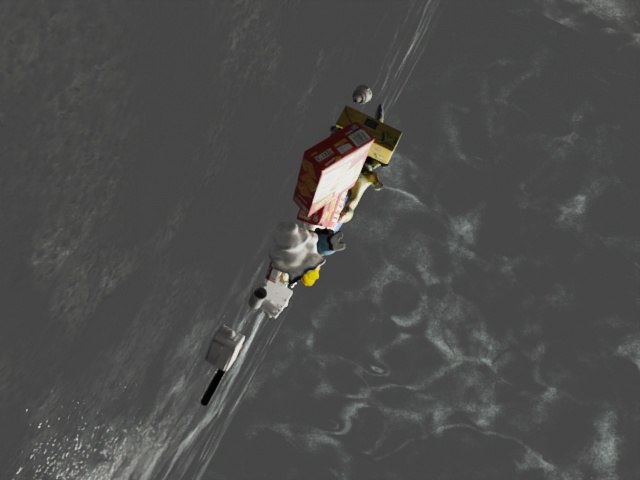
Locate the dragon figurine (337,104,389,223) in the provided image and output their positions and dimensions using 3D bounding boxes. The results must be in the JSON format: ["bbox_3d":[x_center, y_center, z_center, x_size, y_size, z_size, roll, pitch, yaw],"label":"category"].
[{"bbox_3d":[0.126,-0.234,1.705,0.238,0.122,0.419,-46,-156,58],"label":"dragon figurine"}]

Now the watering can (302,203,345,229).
[{"bbox_3d":[0.005,-0.087,1.721,0.340,0.104,0.229,92,23,-59],"label":"watering can"}]

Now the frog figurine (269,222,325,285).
[{"bbox_3d":[-0.073,0.014,1.334,0.137,0.157,0.125,-23,-152,15],"label":"frog figurine"}]
